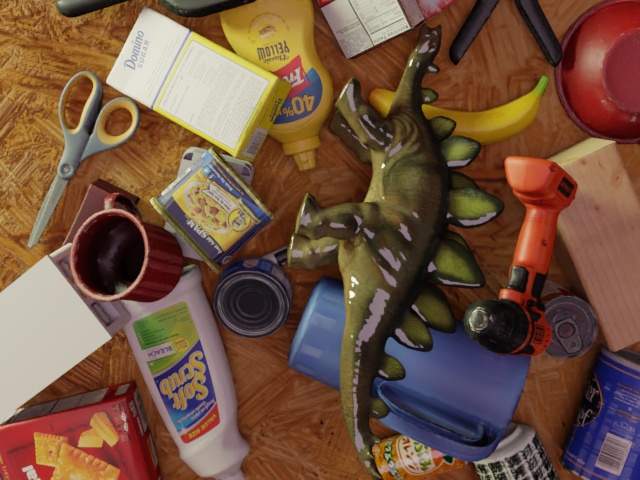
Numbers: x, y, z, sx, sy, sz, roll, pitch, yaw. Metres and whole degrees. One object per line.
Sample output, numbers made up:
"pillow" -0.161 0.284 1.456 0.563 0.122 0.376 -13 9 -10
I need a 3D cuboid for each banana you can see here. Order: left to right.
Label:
"banana" 0.152 -0.135 1.155 0.197 0.037 0.069 -4 82 -2

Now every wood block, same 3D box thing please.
"wood block" 0.304 0.003 1.151 0.090 0.091 0.206 -25 99 2

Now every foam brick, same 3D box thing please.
"foam brick" -0.235 -0.019 1.148 0.053 0.051 0.078 26 97 -7

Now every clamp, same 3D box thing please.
"clamp" -0.163 -0.274 1.090 0.210 0.036 0.164 26 90 11
"clamp" 0.190 -0.263 1.134 0.120 0.039 0.171 -8 94 -6

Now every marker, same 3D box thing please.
"marker" -0.008 0.001 1.175 0.121 0.020 0.020 -26 99 2

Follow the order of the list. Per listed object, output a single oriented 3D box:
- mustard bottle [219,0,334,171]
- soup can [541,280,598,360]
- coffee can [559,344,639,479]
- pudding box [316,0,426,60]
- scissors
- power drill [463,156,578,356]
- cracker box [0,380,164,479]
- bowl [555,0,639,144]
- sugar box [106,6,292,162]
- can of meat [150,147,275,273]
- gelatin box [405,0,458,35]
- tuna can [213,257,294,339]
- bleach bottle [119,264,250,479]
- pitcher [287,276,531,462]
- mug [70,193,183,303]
"mustard bottle" -0.037 -0.167 1.129 0.096 0.058 0.191 -13 99 9
"soup can" 0.253 0.084 1.155 0.068 0.102 0.068 0 98 -2
"coffee can" 0.336 0.198 1.175 0.102 0.103 0.140 18 97 -5
"pudding box" 0.044 -0.255 1.106 0.090 0.039 0.113 -19 107 36
"scissors" -0.253 -0.080 1.157 0.096 0.016 0.202 11 98 -4
"power drill" 0.192 0.019 1.025 0.057 0.184 0.187 11 86 26
"cracker box" -0.288 0.264 1.178 0.213 0.072 0.164 -14 98 1
"bowl" 0.338 -0.181 1.143 0.162 0.055 0.162 0 99 -2
"sugar box" -0.126 -0.161 1.103 0.176 0.048 0.093 32 97 21
"can of meat" -0.108 -0.032 1.089 0.084 0.057 0.102 -42 98 2
"gelatin box" 0.095 -0.274 1.133 0.073 0.030 0.089 -33 99 3
"tuna can" -0.073 0.064 1.164 0.086 0.033 0.086 2 113 5
"bleach bottle" -0.134 0.160 1.173 0.102 0.068 0.251 -21 100 7
"pitcher" 0.091 0.134 1.132 0.243 0.149 0.145 21 80 1
"mug" -0.194 0.009 1.085 0.093 0.081 0.117 -20 74 19
